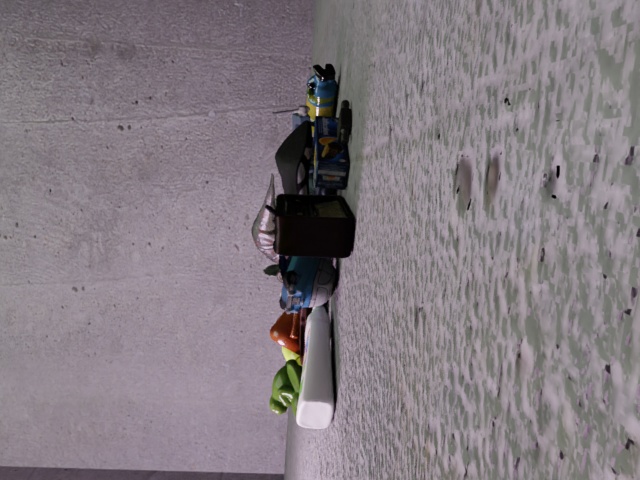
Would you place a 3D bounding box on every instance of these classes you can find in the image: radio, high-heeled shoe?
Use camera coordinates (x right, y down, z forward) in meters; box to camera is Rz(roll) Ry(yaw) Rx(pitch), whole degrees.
[{"bbox_3d":[-0.017,-0.031,0.966,0.230,0.131,0.073,-104,16,-77],"label":"radio"},{"bbox_3d":[-0.035,-0.115,1.130,0.145,0.086,0.248,38,-111,-44],"label":"high-heeled shoe"}]

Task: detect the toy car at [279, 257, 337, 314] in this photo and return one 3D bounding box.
[{"bbox_3d":[-0.018,0.079,1.076,0.162,0.103,0.109,-74,-5,-56],"label":"toy car"}]

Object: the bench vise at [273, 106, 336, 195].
[{"bbox_3d":[-0.038,-0.193,1.247,0.224,0.129,0.240,-130,32,-61],"label":"bench vise"}]

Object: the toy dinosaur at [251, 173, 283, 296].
[{"bbox_3d":[-0.113,-0.003,1.467,0.404,0.192,0.131,58,-174,-37],"label":"toy dinosaur"}]

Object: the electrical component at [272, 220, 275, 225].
[{"bbox_3d":[-0.052,-0.066,1.209,0.075,0.047,0.119,42,117,28],"label":"electrical component"}]

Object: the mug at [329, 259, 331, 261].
[{"bbox_3d":[-0.002,-0.004,1.197,0.109,0.081,0.107,-56,-17,-72],"label":"mug"}]

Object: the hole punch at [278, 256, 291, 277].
[{"bbox_3d":[-0.041,0.084,1.225,0.142,0.092,0.115,-93,-17,-74],"label":"hole punch"}]

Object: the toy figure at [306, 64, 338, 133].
[{"bbox_3d":[0.002,-0.342,1.329,0.180,0.082,0.089,103,172,-54],"label":"toy figure"}]

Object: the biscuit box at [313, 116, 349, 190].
[{"bbox_3d":[0.019,-0.177,1.068,0.203,0.063,0.059,-93,8,-53],"label":"biscuit box"}]

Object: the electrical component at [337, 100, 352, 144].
[{"bbox_3d":[0.045,-0.214,1.016,0.063,0.021,0.094,102,170,-64],"label":"electrical component"}]

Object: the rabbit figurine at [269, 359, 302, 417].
[{"bbox_3d":[-0.042,0.379,1.338,0.170,0.121,0.159,-147,65,-64],"label":"rabbit figurine"}]

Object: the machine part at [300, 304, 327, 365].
[{"bbox_3d":[-0.016,0.217,1.287,0.179,0.056,0.179,-176,89,-85],"label":"machine part"}]

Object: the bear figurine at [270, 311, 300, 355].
[{"bbox_3d":[-0.048,0.198,1.439,0.120,0.131,0.196,16,73,58],"label":"bear figurine"}]

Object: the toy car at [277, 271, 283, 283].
[{"bbox_3d":[-0.069,0.016,1.350,0.089,0.053,0.201,-41,-39,-57],"label":"toy car"}]
